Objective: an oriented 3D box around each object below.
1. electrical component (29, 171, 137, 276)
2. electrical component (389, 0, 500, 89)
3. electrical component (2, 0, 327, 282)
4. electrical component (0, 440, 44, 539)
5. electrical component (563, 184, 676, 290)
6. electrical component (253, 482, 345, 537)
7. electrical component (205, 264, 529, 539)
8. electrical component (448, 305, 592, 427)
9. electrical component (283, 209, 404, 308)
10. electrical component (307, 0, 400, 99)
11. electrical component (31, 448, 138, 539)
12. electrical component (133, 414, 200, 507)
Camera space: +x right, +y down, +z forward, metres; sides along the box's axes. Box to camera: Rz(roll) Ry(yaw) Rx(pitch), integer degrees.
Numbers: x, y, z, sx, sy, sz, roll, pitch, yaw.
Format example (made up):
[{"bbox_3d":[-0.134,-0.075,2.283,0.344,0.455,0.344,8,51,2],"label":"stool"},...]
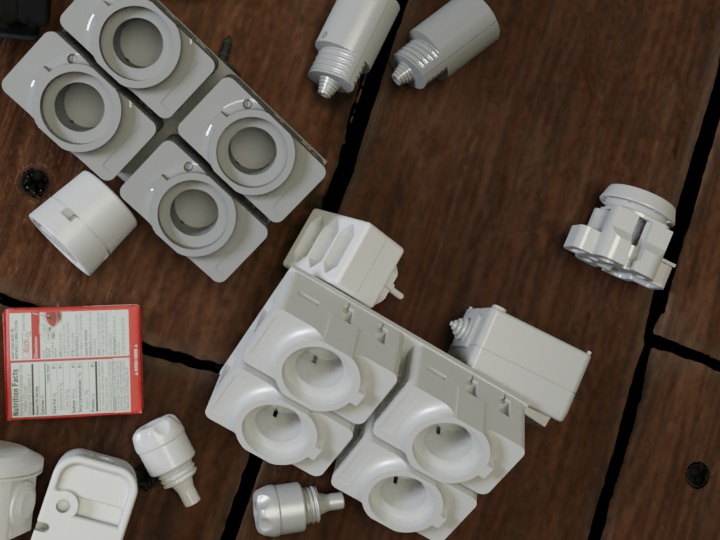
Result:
[{"bbox_3d":[-0.181,-0.032,0.710,0.055,0.055,0.047,46,75,-7],"label":"electrical component"},{"bbox_3d":[0.056,-0.160,0.775,0.081,0.043,0.043,-39,95,-12],"label":"electrical component"},{"bbox_3d":[-0.124,-0.093,0.700,0.186,0.060,0.105,43,97,-12],"label":"electrical component"},{"bbox_3d":[-0.242,0.137,0.674,0.080,0.080,0.051,6,91,-12],"label":"electrical component"},{"bbox_3d":[0.198,-0.027,0.792,0.078,0.058,0.057,25,85,-10],"label":"electrical component"},{"bbox_3d":[-0.041,0.163,0.740,0.061,0.035,0.035,-5,88,-15],"label":"electrical component"},{"bbox_3d":[0.005,0.094,0.713,0.186,0.060,0.105,30,120,-9],"label":"electrical component"},{"bbox_3d":[0.102,0.066,0.763,0.096,0.062,0.061,26,82,-10],"label":"electrical component"},{"bbox_3d":[0.000,0.000,0.747,0.077,0.066,0.047,36,79,-38],"label":"electrical component"},{"bbox_3d":[-0.008,-0.159,0.760,0.043,0.043,0.081,27,82,-10],"label":"electrical component"},{"bbox_3d":[-0.181,0.167,0.695,0.054,0.059,0.095,18,83,-11],"label":"electrical component"},{"bbox_3d":[-0.126,0.130,0.723,0.035,0.035,0.061,-27,96,-13],"label":"electrical component"}]
